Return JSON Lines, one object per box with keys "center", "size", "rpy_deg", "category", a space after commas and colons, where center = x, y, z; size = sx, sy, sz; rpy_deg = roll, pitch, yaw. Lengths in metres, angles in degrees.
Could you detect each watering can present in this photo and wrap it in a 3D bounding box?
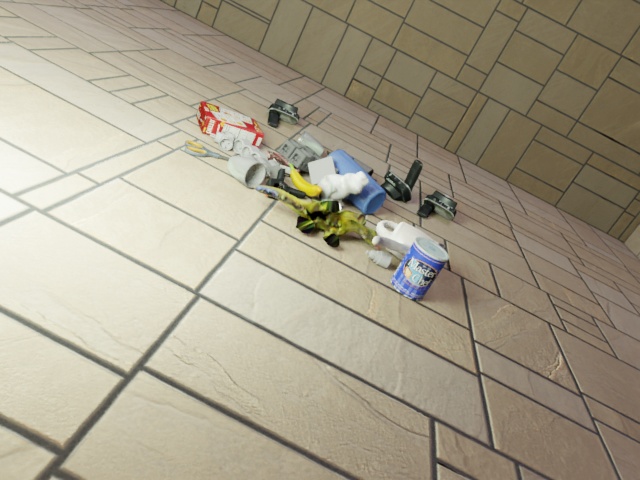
{"center": [0.260, 0.021, 1.527], "size": [0.225, 0.103, 0.351], "rpy_deg": [31, 17, 8], "category": "watering can"}

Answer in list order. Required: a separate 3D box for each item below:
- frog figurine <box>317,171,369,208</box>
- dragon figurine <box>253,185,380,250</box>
{"center": [0.071, -0.179, 1.664], "size": [0.136, 0.157, 0.125], "rpy_deg": [17, 38, -41], "category": "frog figurine"}
{"center": [0.005, -0.076, 1.518], "size": [0.410, 0.122, 0.244], "rpy_deg": [29, 6, -2], "category": "dragon figurine"}
